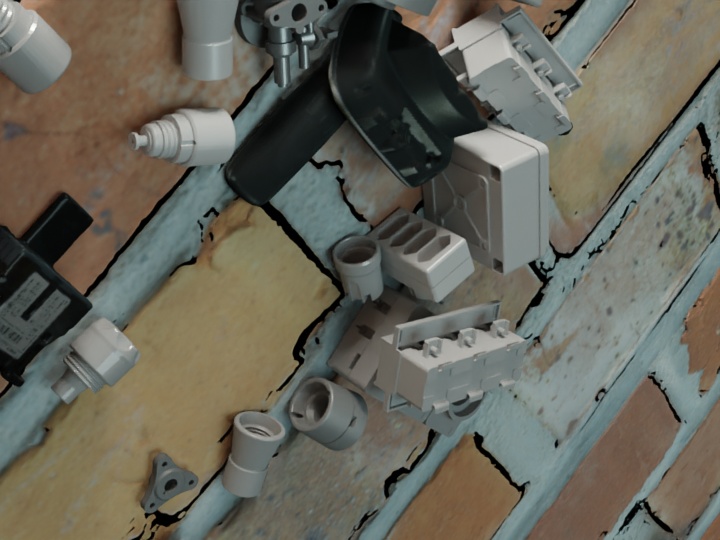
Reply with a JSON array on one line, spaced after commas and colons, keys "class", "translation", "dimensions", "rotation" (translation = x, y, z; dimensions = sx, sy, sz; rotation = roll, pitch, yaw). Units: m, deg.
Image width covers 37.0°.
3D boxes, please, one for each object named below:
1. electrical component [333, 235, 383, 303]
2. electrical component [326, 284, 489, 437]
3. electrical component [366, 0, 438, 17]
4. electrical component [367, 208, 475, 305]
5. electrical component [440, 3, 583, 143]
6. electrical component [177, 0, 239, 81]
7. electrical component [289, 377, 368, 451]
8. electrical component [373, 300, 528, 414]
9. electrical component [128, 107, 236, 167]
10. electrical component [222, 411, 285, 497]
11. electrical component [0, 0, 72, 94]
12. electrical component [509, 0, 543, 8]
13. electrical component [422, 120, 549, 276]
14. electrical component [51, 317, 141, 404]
[{"class": "electrical component", "translation": [0.000, 0.000, 0.910], "dimensions": [0.040, 0.040, 0.046], "rotation": [-35, 137, -24]}, {"class": "electrical component", "translation": [0.054, 0.087, 0.990], "dimensions": [0.150, 0.062, 0.089], "rotation": [34, 87, -47]}, {"class": "electrical component", "translation": [0.018, -0.223, 0.767], "dimensions": [0.099, 0.099, 0.064], "rotation": [7, 113, -45]}, {"class": "electrical component", "translation": [0.056, 0.000, 0.928], "dimensions": [0.047, 0.083, 0.075], "rotation": [-40, 133, -20]}, {"class": "electrical component", "translation": [0.133, -0.161, 0.919], "dimensions": [0.079, 0.063, 0.121], "rotation": [-26, 143, 25]}, {"class": "electrical component", "translation": [-0.103, -0.161, 0.727], "dimensions": [0.044, 0.044, 0.065], "rotation": [-20, 129, -35]}, {"class": "electrical component", "translation": [-0.029, 0.125, 0.940], "dimensions": [0.047, 0.055, 0.055], "rotation": [34, 87, -43]}, {"class": "electrical component", "translation": [0.080, 0.077, 0.914], "dimensions": [0.121, 0.063, 0.078], "rotation": [-12, 119, -39]}, {"class": "electrical component", "translation": [-0.123, -0.091, 0.746], "dimensions": [0.078, 0.040, 0.040], "rotation": [-10, 118, -39]}, {"class": "electrical component", "translation": [-0.093, 0.158, 0.908], "dimensions": [0.044, 0.044, 0.065], "rotation": [0, 116, -43]}, {"class": "electrical component", "translation": [-0.208, -0.140, 0.641], "dimensions": [0.040, 0.040, 0.078], "rotation": [-51, 136, -9]}, {"class": "electrical component", "translation": [0.132, -0.243, 0.882], "dimensions": [0.077, 0.066, 0.047], "rotation": [9, 105, -45]}, {"class": "electrical component", "translation": [0.106, -0.067, 0.922], "dimensions": [0.056, 0.109, 0.108], "rotation": [-26, 128, -27]}, {"class": "electrical component", "translation": [-0.191, 0.068, 0.766], "dimensions": [0.062, 0.043, 0.043], "rotation": [-45, 135, -13]}]
